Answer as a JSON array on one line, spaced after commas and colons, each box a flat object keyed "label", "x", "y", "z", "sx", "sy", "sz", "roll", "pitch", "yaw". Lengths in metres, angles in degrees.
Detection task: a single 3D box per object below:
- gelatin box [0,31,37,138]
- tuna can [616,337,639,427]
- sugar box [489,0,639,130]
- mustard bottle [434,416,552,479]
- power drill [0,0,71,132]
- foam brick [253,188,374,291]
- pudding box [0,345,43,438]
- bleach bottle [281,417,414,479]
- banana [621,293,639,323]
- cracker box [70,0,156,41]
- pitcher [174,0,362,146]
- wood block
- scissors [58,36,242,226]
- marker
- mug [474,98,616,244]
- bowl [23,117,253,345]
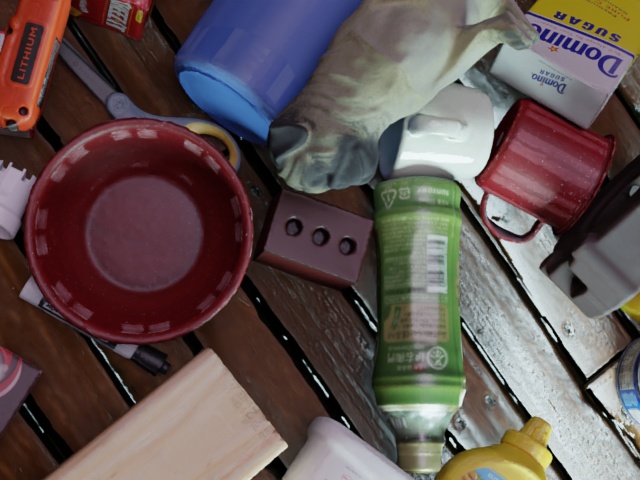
[{"label": "gelatin box", "x": -0.253, "y": -0.119, "z": 0.792, "sx": 0.089, "sy": 0.030, "sz": 0.073, "roll": 7, "pitch": 79, "yaw": -12}, {"label": "tuna can", "x": 0.291, "y": 0.118, "z": 0.883, "sx": 0.086, "sy": 0.034, "sz": 0.086, "roll": 3, "pitch": 79, "yaw": -14}, {"label": "sugar box", "x": 0.219, "y": -0.172, "z": 0.875, "sx": 0.093, "sy": 0.048, "sz": 0.176, "roll": 32, "pitch": 48, "yaw": 10}, {"label": "mustard bottle", "x": 0.121, "y": 0.216, "z": 0.808, "sx": 0.096, "sy": 0.058, "sz": 0.191, "roll": 37, "pitch": 73, "yaw": -5}, {"label": "power drill", "x": -0.272, "y": -0.162, "z": 0.735, "sx": 0.187, "sy": 0.057, "sz": 0.184, "roll": 14, "pitch": 94, "yaw": -8}, {"label": "foam brick", "x": -0.005, "y": 0.001, "z": 0.820, "sx": 0.078, "sy": 0.051, "sz": 0.053, "roll": 19, "pitch": 76, "yaw": -10}, {"label": "pudding box", "x": -0.261, "y": 0.116, "z": 0.740, "sx": 0.090, "sy": 0.039, "sz": 0.113, "roll": 32, "pitch": 73, "yaw": -7}, {"label": "bleach bottle", "x": -0.032, "y": 0.256, "z": 0.761, "sx": 0.102, "sy": 0.068, "sz": 0.250, "roll": 38, "pitch": 75, "yaw": -3}, {"label": "banana", "x": 0.332, "y": 0.027, "z": 0.909, "sx": 0.197, "sy": 0.037, "sz": 0.069, "roll": -25, "pitch": 88, "yaw": -17}, {"label": "cracker box", "x": -0.209, "y": -0.271, "z": 0.810, "sx": 0.213, "sy": 0.072, "sz": 0.164, "roll": 19, "pitch": 76, "yaw": -11}, {"label": "pitcher", "x": -0.013, "y": -0.201, "z": 0.822, "sx": 0.242, "sy": 0.149, "sz": 0.145, "roll": -56, "pitch": 139, "yaw": -14}, {"label": "wood block", "x": -0.134, "y": 0.175, "z": 0.734, "sx": 0.206, "sy": 0.091, "sz": 0.090, "roll": -38, "pitch": 90, "yaw": -17}, {"label": "scissors", "x": -0.134, "y": -0.105, "z": 0.825, "sx": 0.096, "sy": 0.016, "sz": 0.202, "roll": -28, "pitch": 88, "yaw": -15}, {"label": "marker", "x": -0.164, "y": 0.065, "z": 0.785, "sx": 0.121, "sy": 0.020, "sz": 0.020, "roll": 32, "pitch": 74, "yaw": -7}, {"label": "mug", "x": 0.173, "y": -0.052, "z": 0.865, "sx": 0.081, "sy": 0.093, "sz": 0.117, "roll": 28, "pitch": 110, "yaw": -3}, {"label": "bowl", "x": -0.130, "y": -0.006, "z": 0.778, "sx": 0.162, "sy": 0.055, "sz": 0.162, "roll": 0, "pitch": 89, "yaw": -5}]
